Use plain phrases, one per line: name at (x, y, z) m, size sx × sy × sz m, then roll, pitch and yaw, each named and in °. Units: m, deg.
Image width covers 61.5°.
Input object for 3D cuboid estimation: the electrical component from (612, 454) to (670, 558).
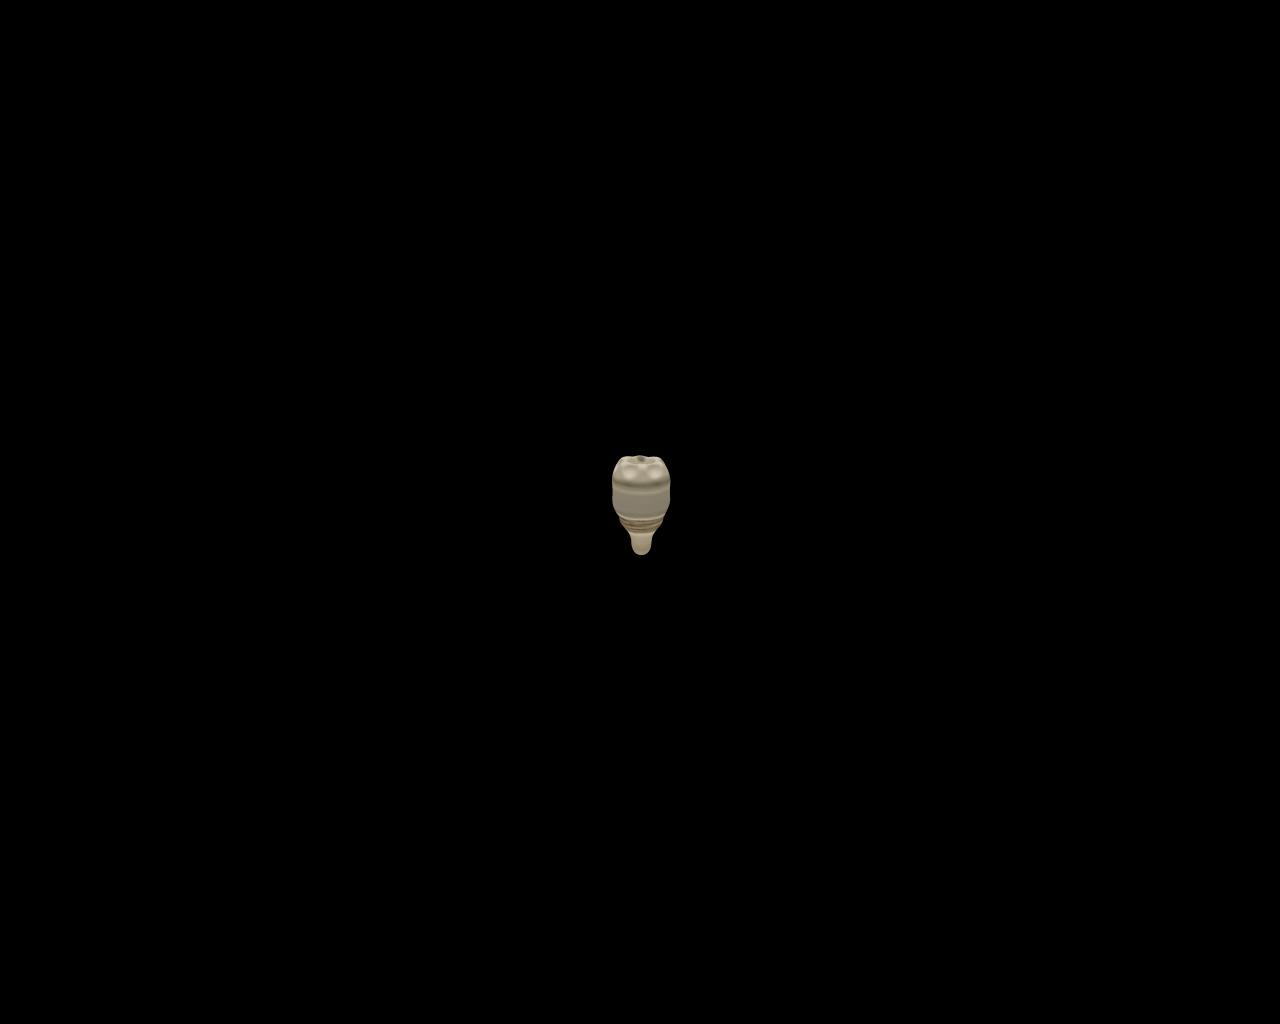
electrical component at (0.001, -0.003, 0.650) m, size 0.035 × 0.061 × 0.035 m, roll 0°, pitch 19°, yaw 0°
